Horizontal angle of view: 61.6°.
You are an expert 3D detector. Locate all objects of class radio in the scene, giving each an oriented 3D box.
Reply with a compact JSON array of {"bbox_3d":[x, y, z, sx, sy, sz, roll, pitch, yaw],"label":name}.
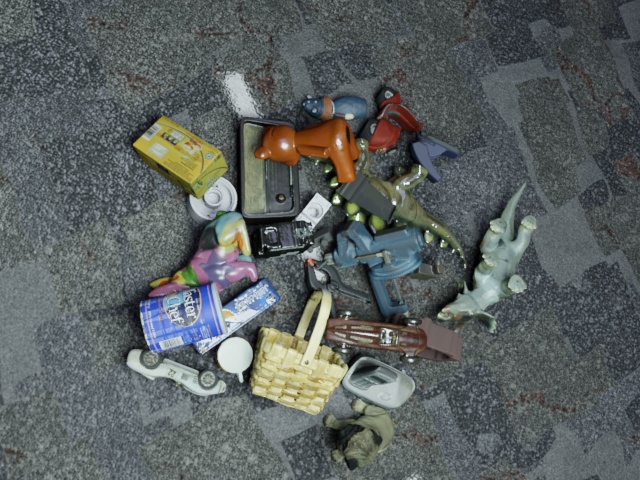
[{"bbox_3d":[-0.115,-0.149,1.187,0.131,0.073,0.229,1,79,-16],"label":"radio"}]

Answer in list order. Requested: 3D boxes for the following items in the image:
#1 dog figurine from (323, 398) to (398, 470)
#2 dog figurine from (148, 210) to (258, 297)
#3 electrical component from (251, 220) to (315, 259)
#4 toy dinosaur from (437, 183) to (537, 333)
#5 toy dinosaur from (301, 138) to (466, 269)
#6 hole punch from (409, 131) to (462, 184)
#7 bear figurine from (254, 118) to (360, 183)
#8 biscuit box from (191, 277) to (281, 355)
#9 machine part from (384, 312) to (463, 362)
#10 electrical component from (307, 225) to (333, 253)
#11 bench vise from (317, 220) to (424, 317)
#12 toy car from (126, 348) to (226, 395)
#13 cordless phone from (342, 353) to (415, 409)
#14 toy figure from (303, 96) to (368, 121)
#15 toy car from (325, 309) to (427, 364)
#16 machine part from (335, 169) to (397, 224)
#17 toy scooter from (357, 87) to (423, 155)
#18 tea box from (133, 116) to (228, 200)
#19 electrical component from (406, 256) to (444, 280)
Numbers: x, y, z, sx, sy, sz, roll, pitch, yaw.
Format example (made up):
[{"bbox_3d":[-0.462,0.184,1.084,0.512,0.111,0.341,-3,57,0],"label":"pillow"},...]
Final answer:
[{"bbox_3d":[0.106,0.394,1.077,0.172,0.190,0.121,-22,86,-20],"label":"dog figurine"},{"bbox_3d":[-0.244,0.050,1.087,0.219,0.109,0.191,-16,108,-14],"label":"dog figurine"},{"bbox_3d":[-0.084,0.001,1.133,0.115,0.134,0.058,-4,79,-19],"label":"electrical component"},{"bbox_3d":[0.411,0.058,1.260,0.131,0.192,0.405,31,56,8],"label":"toy dinosaur"},{"bbox_3d":[0.161,-0.087,1.242,0.471,0.105,0.198,25,82,-8],"label":"toy dinosaur"},{"bbox_3d":[0.259,-0.195,1.277,0.116,0.142,0.092,30,98,5],"label":"hole punch"},{"bbox_3d":[-0.028,-0.186,1.130,0.196,0.131,0.120,-10,41,16],"label":"bear figurine"},{"bbox_3d":[-0.180,0.156,1.114,0.203,0.063,0.059,-35,90,-18],"label":"biscuit box"},{"bbox_3d":[0.217,0.213,1.159,0.179,0.179,0.056,22,71,-10],"label":"machine part"},{"bbox_3d":[-0.002,-0.004,1.195,0.063,0.094,0.021,-25,111,14],"label":"electrical component"},{"bbox_3d":[0.128,0.071,1.158,0.224,0.129,0.240,-17,107,12],"label":"bench vise"},{"bbox_3d":[-0.281,0.262,1.058,0.202,0.073,0.056,24,70,-10],"label":"toy car"},{"bbox_3d":[0.140,0.290,1.112,0.146,0.184,0.089,28,69,-8],"label":"cordless phone"},{"bbox_3d":[0.035,-0.309,1.270,0.154,0.064,0.057,-4,118,-11],"label":"toy figure"},{"bbox_3d":[0.112,0.184,1.034,0.202,0.053,0.089,11,81,-11],"label":"toy car"},{"bbox_3d":[0.108,-0.091,1.161,0.139,0.039,0.084,38,76,-3],"label":"machine part"},{"bbox_3d":[0.176,-0.273,1.296,0.135,0.075,0.184,30,68,-9],"label":"toy scooter"},{"bbox_3d":[-0.289,-0.172,1.117,0.170,0.068,0.098,35,71,18],"label":"tea box"},{"bbox_3d":[0.236,0.065,1.232,0.078,0.102,0.045,13,72,-23],"label":"electrical component"}]
